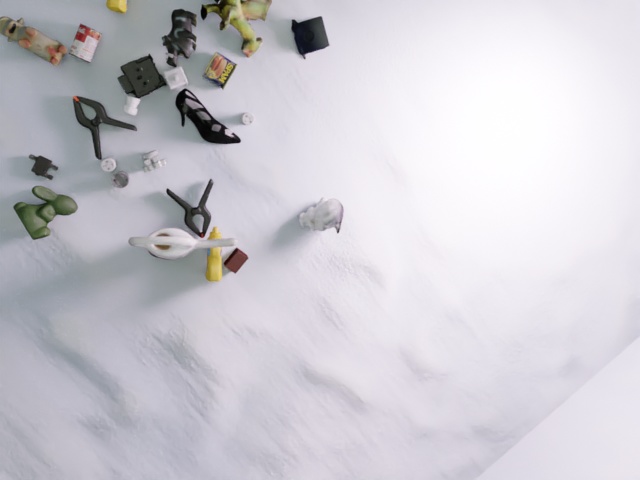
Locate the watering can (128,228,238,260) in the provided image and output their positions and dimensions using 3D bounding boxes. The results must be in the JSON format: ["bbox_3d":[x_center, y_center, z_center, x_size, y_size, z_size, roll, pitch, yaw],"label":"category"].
[{"bbox_3d":[-0.465,0.014,1.753,0.348,0.104,0.223,2,-5,-15],"label":"watering can"}]

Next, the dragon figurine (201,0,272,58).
[{"bbox_3d":[-0.269,-0.814,1.701,0.245,0.404,0.123,-19,25,-39],"label":"dragon figurine"}]

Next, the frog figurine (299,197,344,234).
[{"bbox_3d":[0.006,-0.096,1.915,0.159,0.140,0.120,9,-23,-8],"label":"frog figurine"}]
